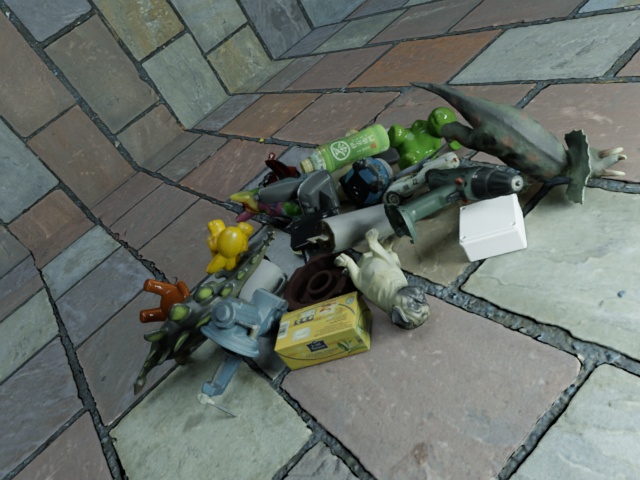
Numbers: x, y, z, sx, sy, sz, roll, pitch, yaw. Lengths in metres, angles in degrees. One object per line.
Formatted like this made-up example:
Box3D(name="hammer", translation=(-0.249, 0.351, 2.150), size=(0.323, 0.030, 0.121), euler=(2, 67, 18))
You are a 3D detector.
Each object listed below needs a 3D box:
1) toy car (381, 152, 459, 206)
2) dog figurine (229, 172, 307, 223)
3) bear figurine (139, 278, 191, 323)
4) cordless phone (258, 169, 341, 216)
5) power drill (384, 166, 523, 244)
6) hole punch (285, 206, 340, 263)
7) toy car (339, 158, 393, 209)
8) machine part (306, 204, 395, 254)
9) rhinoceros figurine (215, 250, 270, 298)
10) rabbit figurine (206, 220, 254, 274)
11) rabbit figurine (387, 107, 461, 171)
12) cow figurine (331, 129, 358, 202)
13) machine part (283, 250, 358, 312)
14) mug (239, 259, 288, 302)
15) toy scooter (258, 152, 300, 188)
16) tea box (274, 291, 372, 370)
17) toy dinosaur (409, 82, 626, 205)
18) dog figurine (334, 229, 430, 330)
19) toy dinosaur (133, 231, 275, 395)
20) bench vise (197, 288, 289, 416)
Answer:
Box3D(name="toy car", translation=(0.221, -0.132, 1.205), size=(0.202, 0.056, 0.073), euler=(-27, 5, 42))
Box3D(name="dog figurine", translation=(-0.129, -0.095, 1.436), size=(0.219, 0.108, 0.192), euler=(-13, 28, 0))
Box3D(name="bear figurine", translation=(-0.355, 0.168, 1.315), size=(0.196, 0.132, 0.120), euler=(15, 96, 61))
Box3D(name="cordless phone", translation=(-0.049, -0.089, 1.301), size=(0.184, 0.146, 0.089), euler=(-9, 53, 9))
Box3D(name="power drill", translation=(0.235, -0.077, 1.009), size=(0.207, 0.086, 0.232), euler=(-34, 18, -7))
Box3D(name="hole punch", translation=(-0.003, -0.004, 1.239), size=(0.142, 0.092, 0.116), euler=(-23, 39, 17))
Box3D(name="toy car", translation=(0.122, -0.145, 1.284), size=(0.103, 0.109, 0.161), euler=(-35, -12, -26))
Box3D(name="machine part", translation=(0.079, -0.025, 1.148), size=(0.243, 0.079, 0.079), euler=(-16, 21, -28))
Box3D(name="rhinoceros figurine", translation=(-0.197, 0.109, 1.307), size=(0.112, 0.073, 0.190), euler=(20, 57, 42))
Box3D(name="rabbit figurine", translation=(-0.244, 0.016, 1.394), size=(0.173, 0.122, 0.162), euler=(155, 132, -72))
Box3D(name="rabbit figurine", translation=(0.273, -0.248, 1.292), size=(0.170, 0.159, 0.121), euler=(-42, 59, 51))
Box3D(name="cow figurine", translation=(0.080, -0.196, 1.396), size=(0.127, 0.085, 0.195), euler=(-1, 77, 19))
Box3D(name="machine part", translation=(0.006, 0.099, 1.131), size=(0.179, 0.056, 0.179), euler=(-25, 31, 17))
Box3D(name="mug", translation=(-0.127, 0.111, 1.232), size=(0.110, 0.080, 0.107), euler=(18, 67, 41))
Box3D(name="toy scooter", translation=(-0.130, -0.177, 1.587), size=(0.075, 0.135, 0.184), euler=(-5, 42, 39))
Box3D(name="tea box", translation=(0.008, 0.171, 1.010), size=(0.170, 0.068, 0.098), euler=(-18, 34, 23))
Box3D(name="toy dinosaur", translation=(0.354, -0.180, 0.961), size=(0.131, 0.405, 0.192), euler=(-67, 15, -4))
Box3D(name="dog figurine", translation=(0.135, 0.093, 0.997), size=(0.121, 0.172, 0.191), euler=(-45, 63, 16))
Box3D(name="toy dinosaur", translation=(-0.248, 0.155, 1.138), size=(0.471, 0.105, 0.198), euler=(-49, -3, 2))
Box3D(name="bench vise", translation=(-0.162, 0.205, 1.043), size=(0.129, 0.223, 0.240), euler=(25, 85, 15))
